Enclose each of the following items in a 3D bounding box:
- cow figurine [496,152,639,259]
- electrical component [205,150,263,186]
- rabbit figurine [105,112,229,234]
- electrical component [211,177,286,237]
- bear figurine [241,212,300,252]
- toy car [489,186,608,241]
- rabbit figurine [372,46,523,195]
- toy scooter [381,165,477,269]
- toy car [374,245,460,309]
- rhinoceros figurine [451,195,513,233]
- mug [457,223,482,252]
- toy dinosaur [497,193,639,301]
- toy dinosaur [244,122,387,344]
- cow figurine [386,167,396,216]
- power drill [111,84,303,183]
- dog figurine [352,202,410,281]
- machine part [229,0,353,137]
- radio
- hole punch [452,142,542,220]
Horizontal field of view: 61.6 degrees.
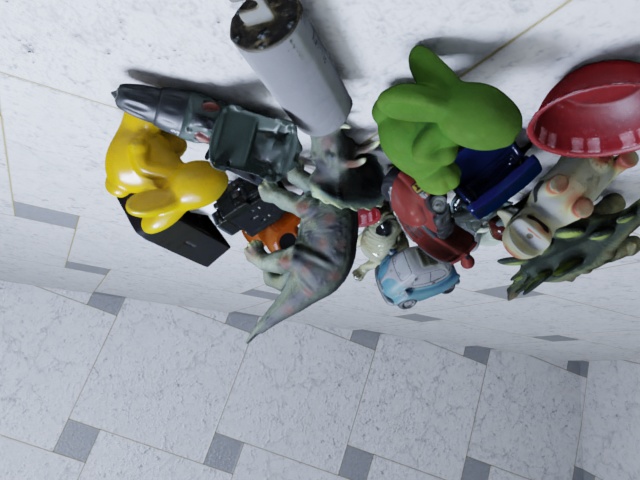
[{"bbox_3d":[0.318,-0.054,0.726,0.085,0.195,0.127,43,171,6],"label":"cow figurine"},{"bbox_3d":[-0.113,-0.117,0.844,0.119,0.047,0.075,23,-176,-40],"label":"electrical component"},{"bbox_3d":[-0.221,-0.094,0.774,0.173,0.162,0.121,21,158,11],"label":"rabbit figurine"},{"bbox_3d":[-0.125,-0.062,0.965,0.134,0.058,0.114,-32,152,11],"label":"electrical component"},{"bbox_3d":[-0.084,-0.025,1.115,0.132,0.120,0.196,-31,-157,-14],"label":"bear figurine"},{"bbox_3d":[0.352,-0.059,0.820,0.202,0.053,0.089,-29,157,7],"label":"toy car"},{"bbox_3d":[0.145,-0.142,0.601,0.159,0.121,0.170,38,167,-22],"label":"rabbit figurine"},{"bbox_3d":[0.160,-0.025,0.754,0.135,0.075,0.183,47,173,38],"label":"toy scooter"},{"bbox_3d":[0.190,0.058,1.020,0.162,0.109,0.102,-12,150,-6],"label":"toy car"},{"bbox_3d":[0.265,-0.069,0.887,0.112,0.073,0.190,-5,161,-1],"label":"rhinoceros figurine"},{"bbox_3d":[0.269,-0.010,1.062,0.110,0.080,0.107,3,170,31],"label":"mug"},{"bbox_3d":[0.416,0.009,0.861,0.198,0.105,0.471,-20,159,-24],"label":"toy dinosaur"},{"bbox_3d":[-0.006,0.003,0.833,0.192,0.404,0.131,19,-161,30],"label":"toy dinosaur"},{"bbox_3d":[0.169,-0.057,0.902,0.068,0.098,0.167,-9,156,32],"label":"cow figurine"},{"bbox_3d":[-0.129,-0.137,0.666,0.232,0.086,0.207,11,-172,-31],"label":"power drill"},{"bbox_3d":[0.149,-0.011,1.094,0.172,0.121,0.190,-22,163,-36],"label":"dog figurine"},{"bbox_3d":[-0.024,-0.184,0.583,0.079,0.079,0.243,0,161,20],"label":"machine part"},{"bbox_3d":[-0.289,-0.037,1.071,0.073,0.131,0.229,-41,151,4],"label":"radio"},{"bbox_3d":[0.238,-0.082,0.727,0.142,0.092,0.115,-43,140,15],"label":"hole punch"}]
